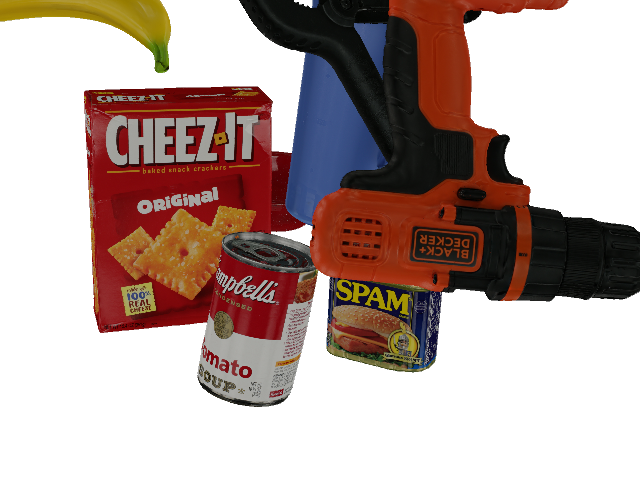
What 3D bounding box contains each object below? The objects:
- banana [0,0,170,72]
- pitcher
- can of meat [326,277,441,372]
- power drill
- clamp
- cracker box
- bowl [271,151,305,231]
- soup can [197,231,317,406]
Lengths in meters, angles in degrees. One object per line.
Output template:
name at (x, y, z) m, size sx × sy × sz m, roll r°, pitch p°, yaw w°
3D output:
banana at (-0.193, -0.182, 0.830) m, size 0.198 × 0.069 × 0.037 m, roll 15°, pitch -38°, yaw 18°
pitcher at (0.043, -0.132, 1.105) m, size 0.145 × 0.243 × 0.149 m, roll 11°, pitch 17°, yaw -2°
can of meat at (0.055, 0.061, 0.926) m, size 0.102 × 0.084 × 0.057 m, roll 12°, pitch 21°, yaw 25°
power drill at (0.093, -0.062, 0.558) m, size 0.184 × 0.188 × 0.057 m, roll 5°, pitch 1°, yaw -5°
clamp at (0.013, -0.153, 0.771) m, size 0.209 × 0.164 × 0.036 m, roll 25°, pitch -28°, yaw -16°
cracker box at (-0.129, -0.029, 0.982) m, size 0.164 × 0.214 × 0.072 m, roll -4°, pitch 20°, yaw -16°
bowl at (-0.058, -0.054, 1.291) m, size 0.162 × 0.055 × 0.162 m, roll 4°, pitch 26°, yaw -2°
soup can at (-0.043, 0.053, 0.726) m, size 0.068 × 0.102 × 0.068 m, roll 12°, pitch 17°, yaw -4°
